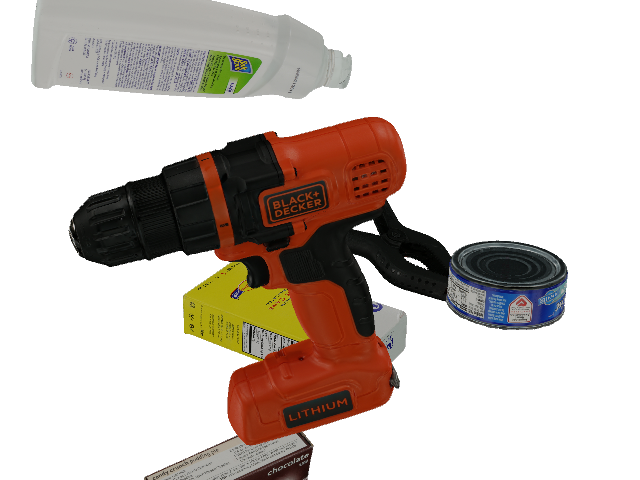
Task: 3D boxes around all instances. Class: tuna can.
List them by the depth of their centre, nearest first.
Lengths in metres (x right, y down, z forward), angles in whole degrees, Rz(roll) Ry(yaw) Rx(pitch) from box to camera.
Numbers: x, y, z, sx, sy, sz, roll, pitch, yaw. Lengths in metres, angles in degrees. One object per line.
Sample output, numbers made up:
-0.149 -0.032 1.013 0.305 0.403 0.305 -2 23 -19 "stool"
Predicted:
0.135 0.031 0.773 0.086 0.034 0.086 1 23 -1 "tuna can"

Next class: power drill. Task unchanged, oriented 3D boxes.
-0.033 0.030 0.611 0.184 0.187 0.057 -15 37 -7 "power drill"

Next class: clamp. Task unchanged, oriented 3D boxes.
0.073 0.007 1.241 0.164 0.036 0.210 -24 53 -40 "clamp"

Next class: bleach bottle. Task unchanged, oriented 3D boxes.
-0.101 -0.152 0.860 0.250 0.068 0.103 7 -26 -13 "bleach bottle"

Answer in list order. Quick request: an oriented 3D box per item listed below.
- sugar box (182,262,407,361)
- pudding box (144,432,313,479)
-0.022 0.071 0.925 0.176 0.048 0.093 14 29 25 "sugar box"
-0.063 0.175 0.717 0.113 0.090 0.039 -22 50 -30 "pudding box"
